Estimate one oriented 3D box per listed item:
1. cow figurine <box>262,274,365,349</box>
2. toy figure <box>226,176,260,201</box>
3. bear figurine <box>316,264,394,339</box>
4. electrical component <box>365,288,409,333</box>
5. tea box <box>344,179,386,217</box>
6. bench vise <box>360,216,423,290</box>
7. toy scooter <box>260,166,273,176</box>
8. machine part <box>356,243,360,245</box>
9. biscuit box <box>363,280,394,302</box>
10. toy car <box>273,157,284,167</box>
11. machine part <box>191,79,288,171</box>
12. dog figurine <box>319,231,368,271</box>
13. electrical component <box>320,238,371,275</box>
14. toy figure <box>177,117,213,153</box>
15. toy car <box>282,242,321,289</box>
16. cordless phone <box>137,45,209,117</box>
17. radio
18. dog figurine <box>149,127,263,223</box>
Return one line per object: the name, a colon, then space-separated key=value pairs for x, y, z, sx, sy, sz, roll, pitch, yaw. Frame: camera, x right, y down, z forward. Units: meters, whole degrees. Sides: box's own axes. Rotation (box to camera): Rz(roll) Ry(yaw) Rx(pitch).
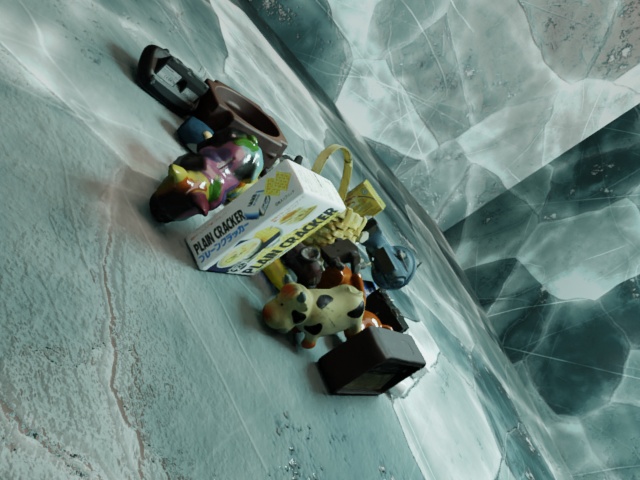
cow figurine: x=-0.008 y=0.119 z=0.933 sx=0.195 sy=0.127 sz=0.086 roll=-5 pitch=33 yaw=-30
toy figure: x=-0.168 y=-0.110 z=1.042 sx=0.180 sy=0.082 sz=0.089 roll=32 pitch=39 yaw=-61
bear figurine: x=0.052 y=0.148 z=1.084 sx=0.196 sy=0.120 sz=0.132 roll=62 pitch=21 yaw=6
electrical component: x=0.129 y=0.190 z=1.201 sx=0.134 sy=0.115 sz=0.058 roll=59 pitch=20 yaw=20
tea box: x=0.088 y=-0.081 z=1.509 sx=0.098 sy=0.170 sz=0.068 roll=55 pitch=17 yaw=-4
bench vise: x=0.172 y=0.048 z=1.381 sx=0.224 sy=0.129 sz=0.240 roll=51 pitch=6 yaw=38
toy scooter: x=-0.071 y=-0.100 z=1.285 sx=0.183 sy=0.075 sz=0.135 roll=24 pitch=34 yaw=-53
machine part: x=0.034 y=-0.044 z=1.453 sx=0.243 sy=0.079 sz=0.079 roll=54 pitch=17 yaw=-5
biscuit box: x=0.118 y=0.142 z=1.350 sx=0.059 sy=0.063 sz=0.202 roll=59 pitch=17 yaw=19
toy car: x=-0.094 y=-0.175 z=1.365 sx=0.073 sy=0.056 sz=0.201 roll=64 pitch=9 yaw=28
machine part: x=-0.183 y=-0.255 z=1.200 sx=0.201 sy=0.087 sz=0.201 roll=26 pitch=25 yaw=-39
dog figurine: x=-0.002 y=-0.001 z=1.298 sx=0.172 sy=0.121 sz=0.191 roll=-3 pitch=27 yaw=-44
electrical component: x=0.047 y=0.032 z=1.020 sx=0.102 sy=0.078 sz=0.045 roll=36 pitch=-36 yaw=56
toy figure: x=-0.215 y=-0.179 z=1.078 sx=0.154 sy=0.058 sz=0.064 roll=43 pitch=1 yaw=-26
toy car: x=-0.064 y=0.013 z=1.033 sx=0.202 sy=0.053 sz=0.089 roll=48 pitch=-31 yaw=33
cordless phone: x=-0.325 y=-0.356 z=1.123 sx=0.146 sy=0.089 sz=0.184 roll=34 pitch=15 yaw=-50
radio: x=0.108 y=0.235 z=1.031 sx=0.229 sy=0.131 sz=0.073 roll=26 pitch=32 yaw=-58
dog figurine: x=-0.177 y=-0.101 z=0.854 sx=0.108 sy=0.191 sz=0.219 roll=57 pitch=1 yaw=-14
